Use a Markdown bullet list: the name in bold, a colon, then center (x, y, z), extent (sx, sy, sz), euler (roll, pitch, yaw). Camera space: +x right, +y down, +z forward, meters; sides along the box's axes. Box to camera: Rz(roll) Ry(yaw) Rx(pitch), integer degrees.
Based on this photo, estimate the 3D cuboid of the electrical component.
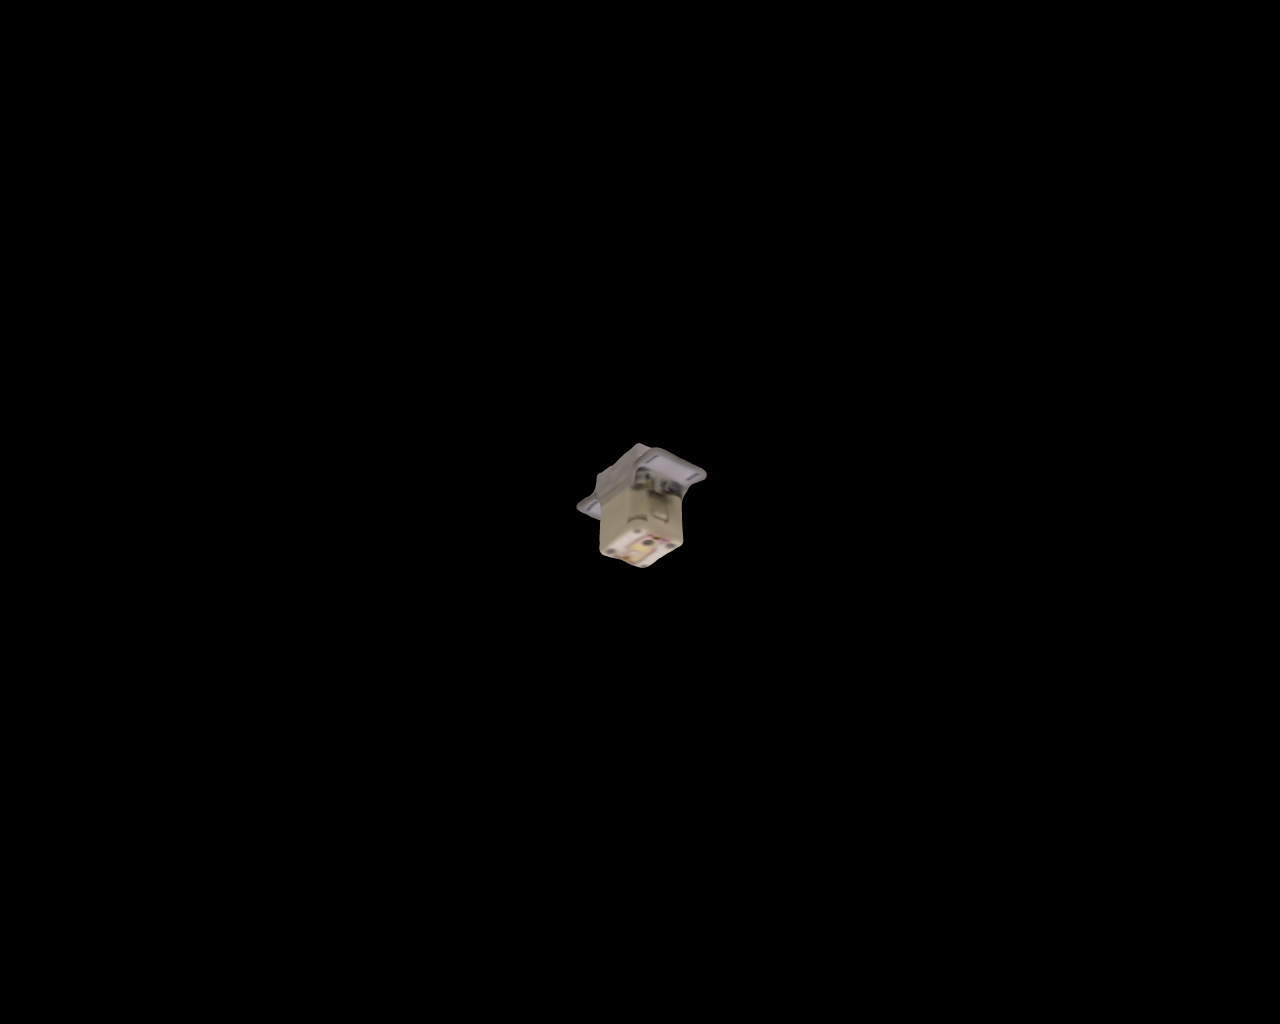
- **electrical component**: center (0.001, -0.003, 0.650), extent (0.042, 0.064, 0.081), euler (22, -39, -30)
